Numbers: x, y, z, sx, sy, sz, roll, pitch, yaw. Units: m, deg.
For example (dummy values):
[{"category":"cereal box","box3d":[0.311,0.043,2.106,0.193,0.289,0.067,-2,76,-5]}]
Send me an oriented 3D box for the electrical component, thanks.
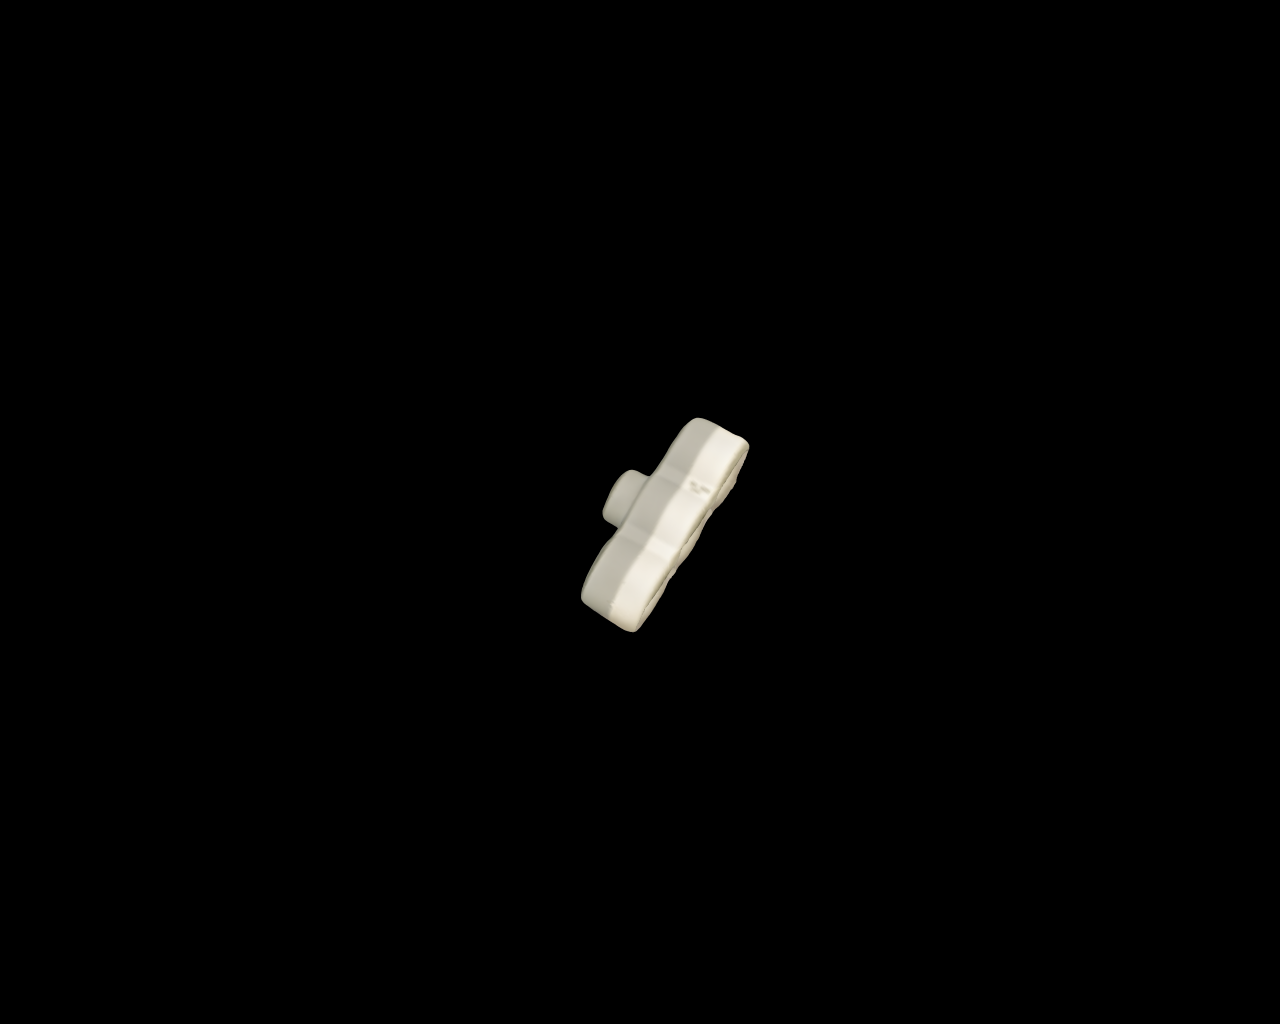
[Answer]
[{"category":"electrical component","box3d":[0.001,-0.003,0.650,0.074,0.138,0.052,30,-15,9]}]
